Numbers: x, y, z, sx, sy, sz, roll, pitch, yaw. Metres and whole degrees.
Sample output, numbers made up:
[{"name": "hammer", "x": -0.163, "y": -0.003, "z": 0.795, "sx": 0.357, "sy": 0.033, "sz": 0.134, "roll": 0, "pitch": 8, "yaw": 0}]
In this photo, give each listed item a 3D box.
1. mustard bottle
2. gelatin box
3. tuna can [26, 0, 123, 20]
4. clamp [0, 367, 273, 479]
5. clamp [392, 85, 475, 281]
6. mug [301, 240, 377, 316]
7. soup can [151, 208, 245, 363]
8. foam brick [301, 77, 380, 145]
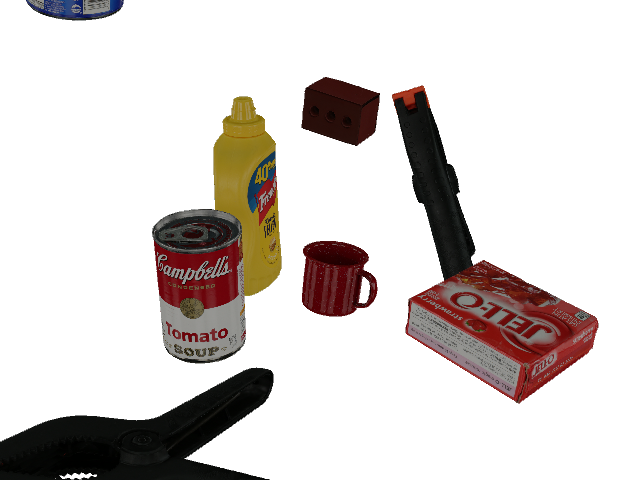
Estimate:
[{"name": "mustard bottle", "x": -0.073, "y": -0.048, "z": 1.061, "sx": 0.058, "sy": 0.192, "sz": 0.096, "roll": 7, "pitch": 24, "yaw": 19}, {"name": "gelatin box", "x": 0.108, "y": 0.051, "z": 0.638, "sx": 0.073, "sy": 0.030, "sz": 0.089, "roll": -24, "pitch": 40, "yaw": -39}, {"name": "tuna can", "x": -0.212, "y": -0.222, "z": 0.923, "sx": 0.086, "sy": 0.034, "sz": 0.086, "roll": 5, "pitch": 34, "yaw": -4}, {"name": "clamp", "x": -0.095, "y": 0.119, "z": 0.585, "sx": 0.209, "sy": 0.036, "sz": 0.165, "roll": -1, "pitch": 21, "yaw": -15}, {"name": "clamp", "x": 0.096, "y": -0.038, "z": 0.873, "sx": 0.039, "sy": 0.171, "sz": 0.120, "roll": -20, "pitch": 20, "yaw": 7}, {"name": "mug", "x": 0.028, "y": 0.058, "z": 1.497, "sx": 0.117, "sy": 0.081, "sz": 0.093, "roll": 18, "pitch": 24, "yaw": 26}, {"name": "soup can", "x": -0.093, "y": 0.035, "z": 0.829, "sx": 0.068, "sy": 0.102, "sz": 0.068, "roll": 0, "pitch": 28, "yaw": 0}, {"name": "foam brick", "x": 0.024, "y": -0.153, "z": 1.260, "sx": 0.078, "sy": 0.053, "sz": 0.051, "roll": 20, "pitch": 33, "yaw": 23}]
